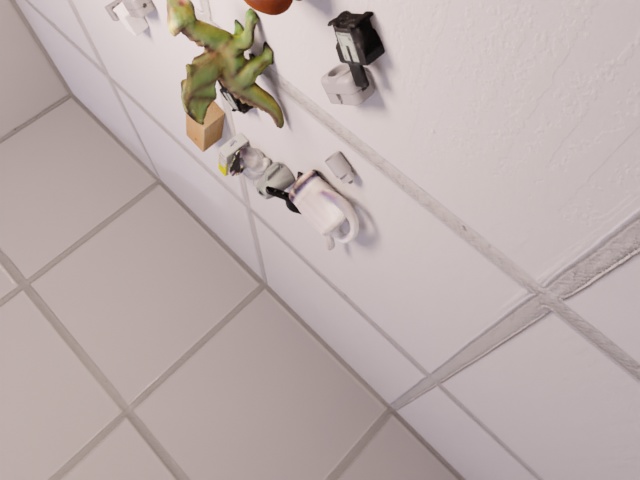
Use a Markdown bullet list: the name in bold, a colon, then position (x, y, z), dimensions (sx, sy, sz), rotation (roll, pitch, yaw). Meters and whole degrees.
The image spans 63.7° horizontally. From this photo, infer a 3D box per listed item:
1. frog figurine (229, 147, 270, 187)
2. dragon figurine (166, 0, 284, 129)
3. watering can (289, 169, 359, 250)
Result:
- **frog figurine**: position (-0.195, -0.224, 1.633), dimensions (0.159, 0.124, 0.136), rotation (14, 158, -30)
- **dragon figurine**: position (-0.212, -0.353, 1.138), dimensions (0.123, 0.246, 0.401), rotation (24, 149, 39)
- **watering can**: position (0.004, -0.072, 1.437), dimensions (0.225, 0.105, 0.343), rotation (48, 162, 3)
